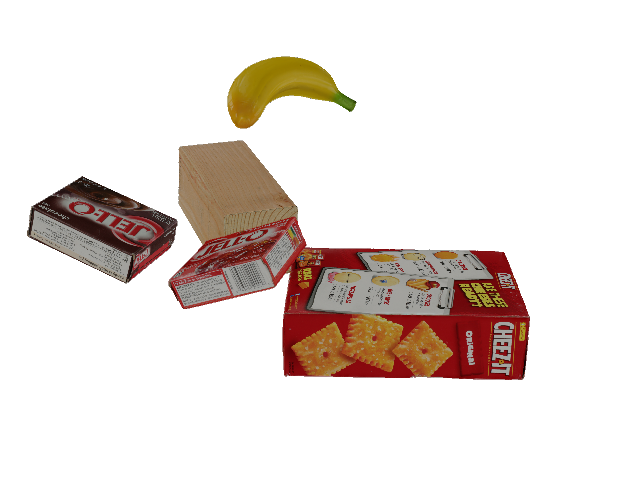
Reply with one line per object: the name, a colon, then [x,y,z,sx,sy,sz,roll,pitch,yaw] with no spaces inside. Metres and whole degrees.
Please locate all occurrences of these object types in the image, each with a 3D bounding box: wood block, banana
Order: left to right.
wood block: [-0.106,-0.041,1.318,0.090,0.090,0.206,-7,30,-21]
banana: [-0.036,-0.140,0.983,0.070,0.037,0.197,37,29,20]

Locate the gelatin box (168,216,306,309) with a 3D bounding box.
gelatin box: [-0.065,0.017,0.836,0.089,0.030,0.073,-14,20,27]

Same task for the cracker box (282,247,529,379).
cracker box: [0.075,0.067,1.000,0.213,0.072,0.164,1,20,1]

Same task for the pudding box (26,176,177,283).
pudding box: [-0.206,-0.012,1.015,0.113,0.039,0.090,22,27,11]
